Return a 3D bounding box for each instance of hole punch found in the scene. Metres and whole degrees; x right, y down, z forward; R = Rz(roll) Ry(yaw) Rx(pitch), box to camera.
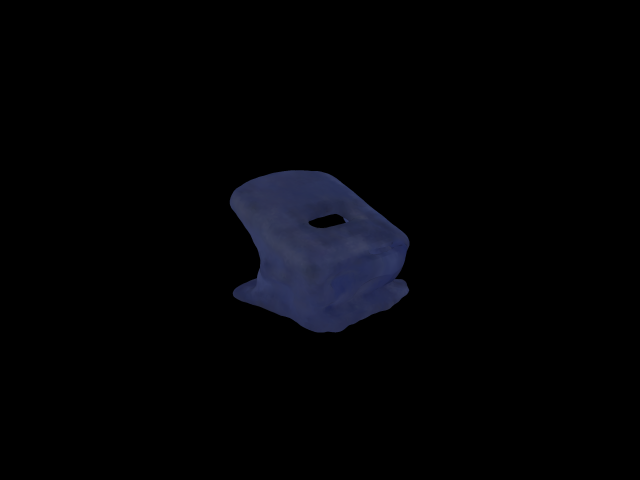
[{"bbox_3d":[0.004,0.001,0.400,0.100,0.091,0.109,14,22,40],"label":"hole punch"}]
